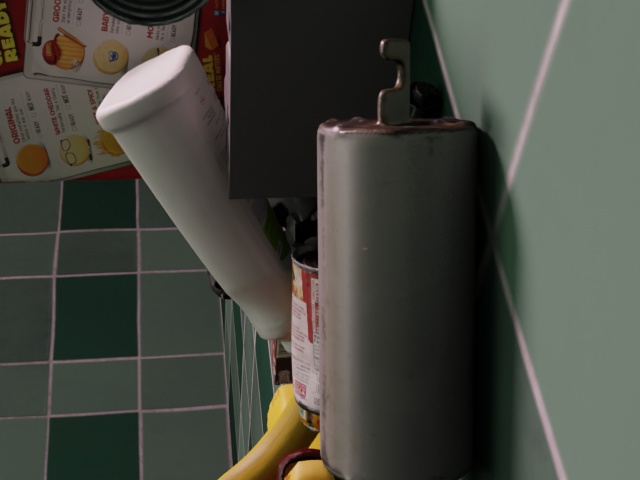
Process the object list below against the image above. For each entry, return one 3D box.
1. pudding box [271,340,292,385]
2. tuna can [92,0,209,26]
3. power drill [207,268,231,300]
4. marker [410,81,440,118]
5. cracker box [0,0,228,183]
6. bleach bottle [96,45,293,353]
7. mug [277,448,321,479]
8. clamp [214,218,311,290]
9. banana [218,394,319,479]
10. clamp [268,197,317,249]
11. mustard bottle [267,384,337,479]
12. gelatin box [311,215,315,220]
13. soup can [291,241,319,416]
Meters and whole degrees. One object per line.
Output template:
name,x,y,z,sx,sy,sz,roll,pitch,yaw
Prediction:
pudding box,-0.036,0.095,1.180,0.113,0.039,0.090,99,167,-54
tuna can,-0.093,-0.163,0.584,0.034,0.086,0.086,-103,13,-61
power drill,-0.083,-0.050,1.185,0.188,0.057,0.184,-50,40,41
marker,0.048,-0.051,0.610,0.121,0.020,0.020,102,164,-61
cracker box,-0.175,-0.131,0.825,0.072,0.213,0.164,-121,30,-75
bleach bottle,-0.065,-0.012,0.780,0.250,0.068,0.102,61,-164,-23
mug,-0.005,0.221,0.836,0.093,0.081,0.117,-178,86,-82
clamp,-0.028,-0.031,0.974,0.165,0.036,0.210,26,103,52
banana,-0.027,0.154,0.876,0.037,0.198,0.069,37,177,28
clamp,-0.006,0.001,0.864,0.172,0.039,0.120,-167,78,-69
mustard bottle,-0.010,0.222,0.961,0.191,0.058,0.096,-105,14,-59
gelatin box,-0.016,-0.002,1.041,0.089,0.030,0.073,-102,14,-48
soup can,0.015,0.057,0.701,0.068,0.068,0.102,-116,25,-72
